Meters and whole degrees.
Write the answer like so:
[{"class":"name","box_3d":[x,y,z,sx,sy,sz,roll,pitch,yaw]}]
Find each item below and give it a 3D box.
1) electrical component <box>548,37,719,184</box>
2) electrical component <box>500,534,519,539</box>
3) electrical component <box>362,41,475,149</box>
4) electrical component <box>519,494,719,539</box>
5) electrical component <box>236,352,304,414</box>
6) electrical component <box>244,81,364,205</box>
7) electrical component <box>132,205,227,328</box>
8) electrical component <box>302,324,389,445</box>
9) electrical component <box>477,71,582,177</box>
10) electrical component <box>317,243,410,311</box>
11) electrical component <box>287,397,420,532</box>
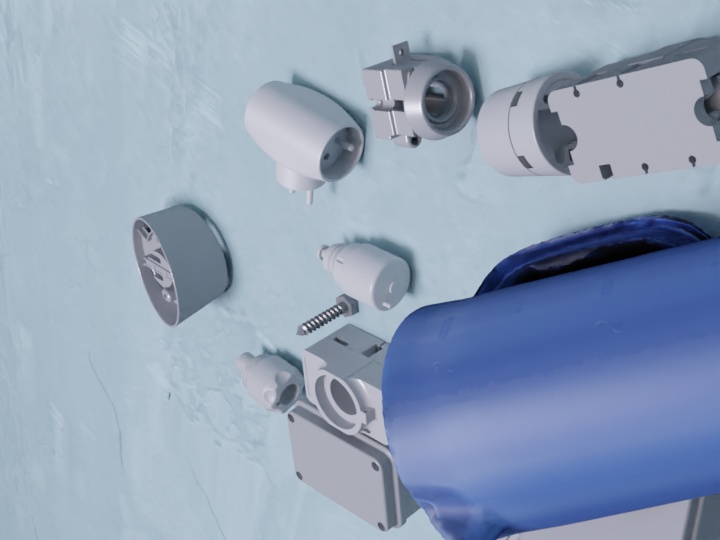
[{"class":"electrical component","box_3d":[0.148,-0.079,0.522,0.089,0.056,0.050,-5,110,52]},{"class":"electrical component","box_3d":[0.096,0.151,0.735,0.096,0.061,0.061,45,141,21]},{"class":"electrical component","box_3d":[0.036,-0.104,0.650,0.055,0.048,0.066,18,126,53]},{"class":"electrical component","box_3d":[0.155,0.132,0.614,0.109,0.056,0.108,7,80,48]},{"class":"electrical component","box_3d":[-0.081,0.092,0.923,0.062,0.043,0.043,31,135,36]},{"class":"electrical component","box_3d":[-0.040,-0.082,0.756,0.077,0.043,0.079,34,137,32]},{"class":"electrical component","box_3d":[-0.163,-0.005,0.938,0.099,0.064,0.099,29,133,36]},{"class":"electrical component","box_3d":[0.002,0.087,0.809,0.089,0.056,0.050,24,130,40]},{"class":"electrical component","box_3d":[0.097,-0.077,0.587,0.047,0.055,0.055,-1,113,54]},{"class":"electrical component","box_3d":[0.000,0.000,0.766,0.078,0.040,0.040,26,132,39]},{"class":"electrical component","box_3d":[0.001,0.144,0.848,0.113,0.057,0.078,22,129,40]}]
